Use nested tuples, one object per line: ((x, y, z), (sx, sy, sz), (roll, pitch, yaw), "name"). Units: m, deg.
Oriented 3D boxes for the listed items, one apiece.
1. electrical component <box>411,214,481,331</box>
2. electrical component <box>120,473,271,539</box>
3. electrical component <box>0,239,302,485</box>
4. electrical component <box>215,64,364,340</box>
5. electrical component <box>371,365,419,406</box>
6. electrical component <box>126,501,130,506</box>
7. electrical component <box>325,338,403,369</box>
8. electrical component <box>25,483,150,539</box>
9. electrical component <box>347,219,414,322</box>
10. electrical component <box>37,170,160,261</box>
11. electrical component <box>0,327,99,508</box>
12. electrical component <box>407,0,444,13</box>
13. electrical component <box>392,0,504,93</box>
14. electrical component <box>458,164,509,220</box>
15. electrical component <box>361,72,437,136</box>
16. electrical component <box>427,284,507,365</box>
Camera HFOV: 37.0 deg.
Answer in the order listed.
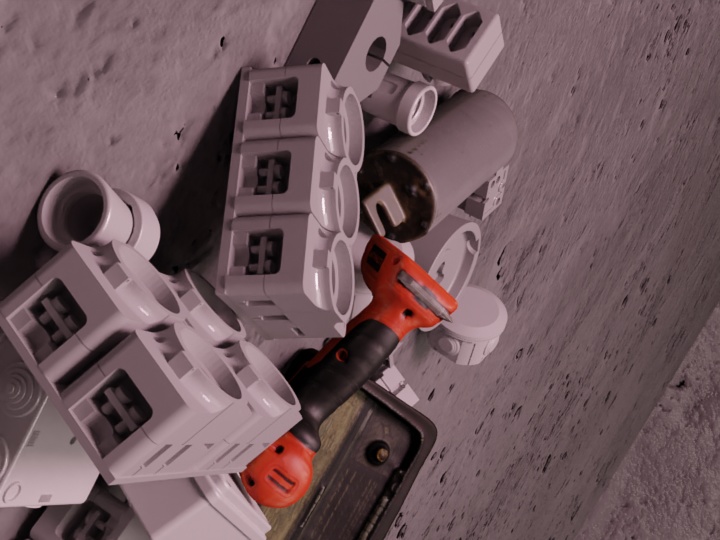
((0.056, -0.006, 0.976), (0.108, 0.060, 0.108), (-46, 151, -35), "electrical component")
((-0.118, 0.131, 0.693), (0.056, 0.108, 0.108), (-35, 151, -7), "electrical component")
((-0.102, 0.052, 0.584), (0.060, 0.105, 0.186), (-40, 165, 4), "electrical component")
((-0.037, -0.041, 0.669), (0.089, 0.062, 0.150), (55, 36, -64), "electrical component")
((0.018, 0.128, 1.047), (0.055, 0.066, 0.048), (-37, -179, -31), "electrical component")
((-0.124, 0.167, 0.803), (0.099, 0.048, 0.100), (-63, 156, 0), "electrical component")
((0.002, 0.064, 0.963), (0.064, 0.042, 0.081), (-46, 151, -26), "electrical component")
((-0.195, 0.214, 0.690), (0.150, 0.062, 0.089), (-55, 155, -18), "electrical component")
((0.000, 0.000, 0.846), (0.080, 0.080, 0.051), (-42, 154, -39), "electrical component")
((-0.139, -0.025, 0.578), (0.045, 0.045, 0.055), (-62, 157, -3), "electrical component")
((-0.178, 0.086, 0.608), (0.099, 0.048, 0.100), (-63, 156, 1), "electrical component")
((0.034, -0.252, 0.675), (0.089, 0.062, 0.150), (-55, 155, -18), "electrical component")
((0.060, -0.162, 0.794), (0.047, 0.083, 0.075), (-57, 156, -14), "electrical component")
((0.102, -0.082, 0.995), (0.048, 0.055, 0.066), (-40, 148, -41), "electrical component")
((0.029, -0.128, 0.812), (0.040, 0.046, 0.040), (-46, 151, -35), "electrical component")
((0.111, 0.056, 1.131), (0.080, 0.080, 0.051), (-40, 153, -42), "electrical component")
